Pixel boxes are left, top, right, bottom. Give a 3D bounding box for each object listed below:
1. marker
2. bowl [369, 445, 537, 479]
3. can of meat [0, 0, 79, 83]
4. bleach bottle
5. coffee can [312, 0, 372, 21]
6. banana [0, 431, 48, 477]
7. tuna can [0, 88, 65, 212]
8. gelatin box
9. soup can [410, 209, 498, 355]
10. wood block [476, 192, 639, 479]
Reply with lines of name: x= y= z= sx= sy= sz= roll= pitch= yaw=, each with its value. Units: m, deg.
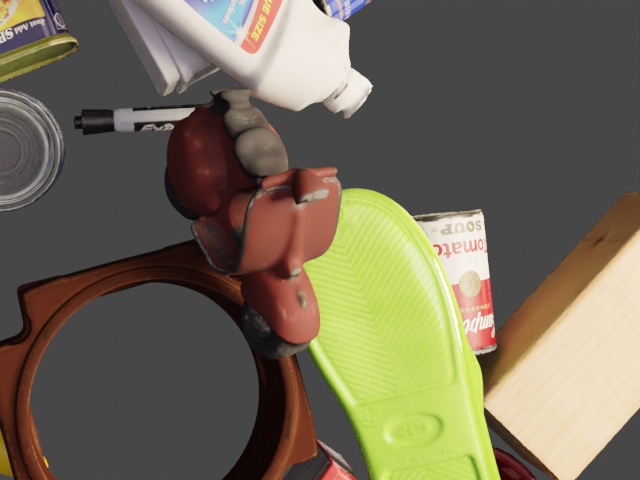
marker: x=-0.116 y=-0.088 z=0.770 sx=0.121 sy=0.020 sz=0.020 roll=-4 pitch=92 yaw=-9
bowl: x=0.090 y=0.222 z=0.791 sx=0.162 sy=0.055 sz=0.162 roll=0 pitch=91 yaw=-9
can of meat: x=-0.230 y=-0.154 z=0.732 sx=0.102 sy=0.057 sz=0.084 roll=-23 pitch=93 yaw=-8
bleach bottle: x=-0.065 y=-0.174 z=0.679 sx=0.250 sy=0.068 sz=0.102 roll=39 pitch=82 yaw=-12
coffee can: x=0.031 y=-0.226 z=0.748 sx=0.140 sy=0.103 sz=0.103 roll=-37 pitch=96 yaw=-6
banana: x=-0.290 y=0.133 z=0.742 sx=0.197 sy=0.037 sz=0.070 roll=2 pitch=109 yaw=-8
tuna can: x=-0.222 y=-0.063 z=0.742 sx=0.086 sy=0.034 sz=0.086 roll=-1 pitch=98 yaw=-11
gelatin box: x=-0.008 y=0.186 z=0.758 sx=0.030 sy=0.089 sz=0.073 roll=37 pitch=85 yaw=-9
soup can: x=0.091 y=0.031 z=0.781 sx=0.068 sy=0.068 sz=0.102 roll=-6 pitch=92 yaw=-9
wood block: x=0.204 y=0.068 z=0.788 sx=0.090 sy=0.091 sz=0.206 roll=44 pitch=85 yaw=-7
